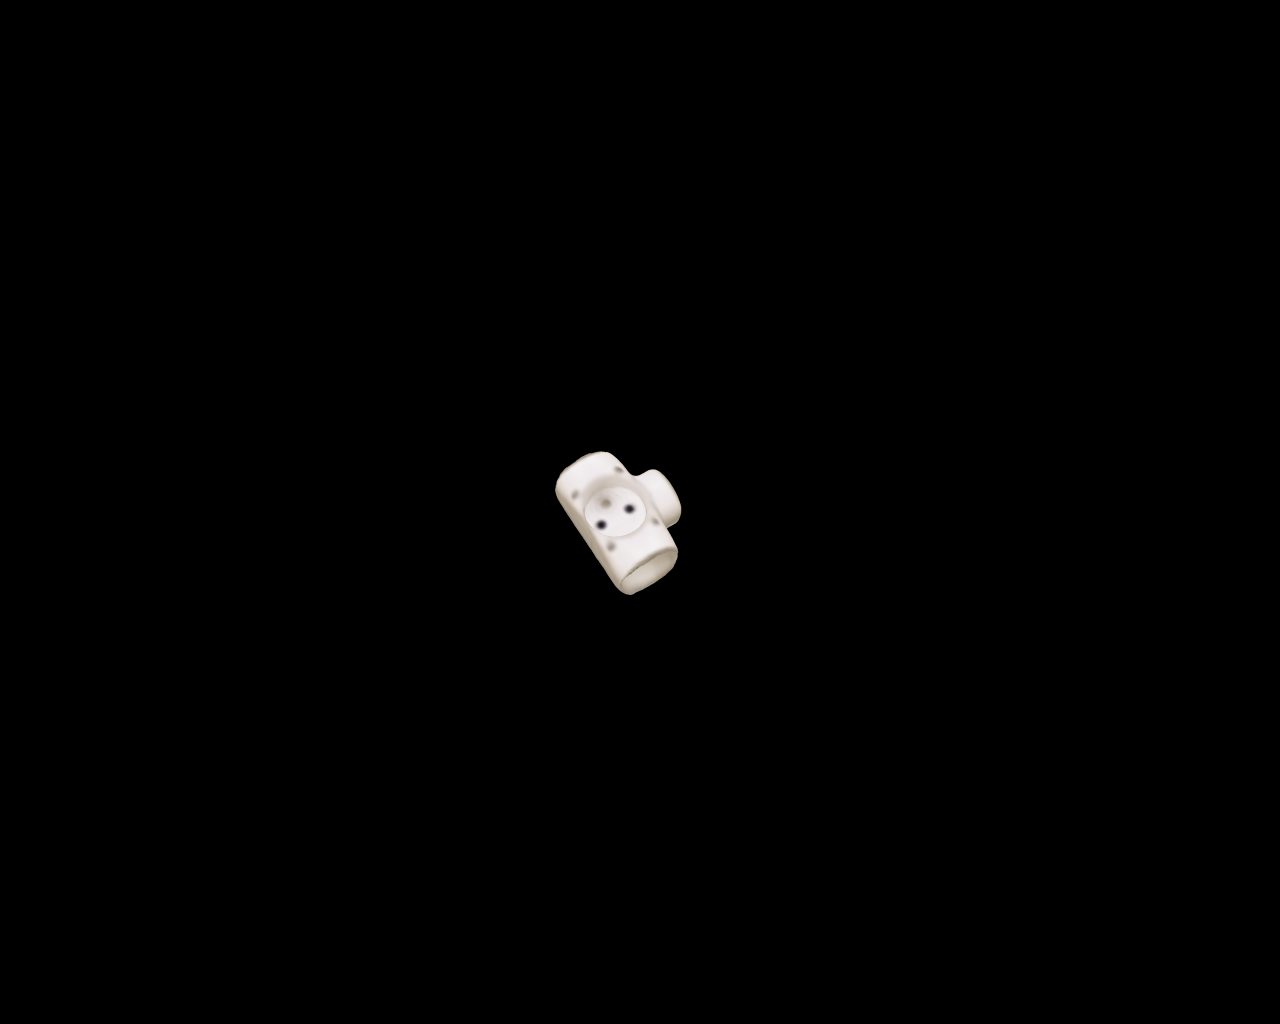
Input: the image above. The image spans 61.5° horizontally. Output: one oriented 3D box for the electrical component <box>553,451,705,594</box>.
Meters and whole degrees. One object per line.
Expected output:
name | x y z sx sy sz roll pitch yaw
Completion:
electrical component | 0.001 -0.003 0.650 0.079 0.077 0.044 -29 -24 -14
